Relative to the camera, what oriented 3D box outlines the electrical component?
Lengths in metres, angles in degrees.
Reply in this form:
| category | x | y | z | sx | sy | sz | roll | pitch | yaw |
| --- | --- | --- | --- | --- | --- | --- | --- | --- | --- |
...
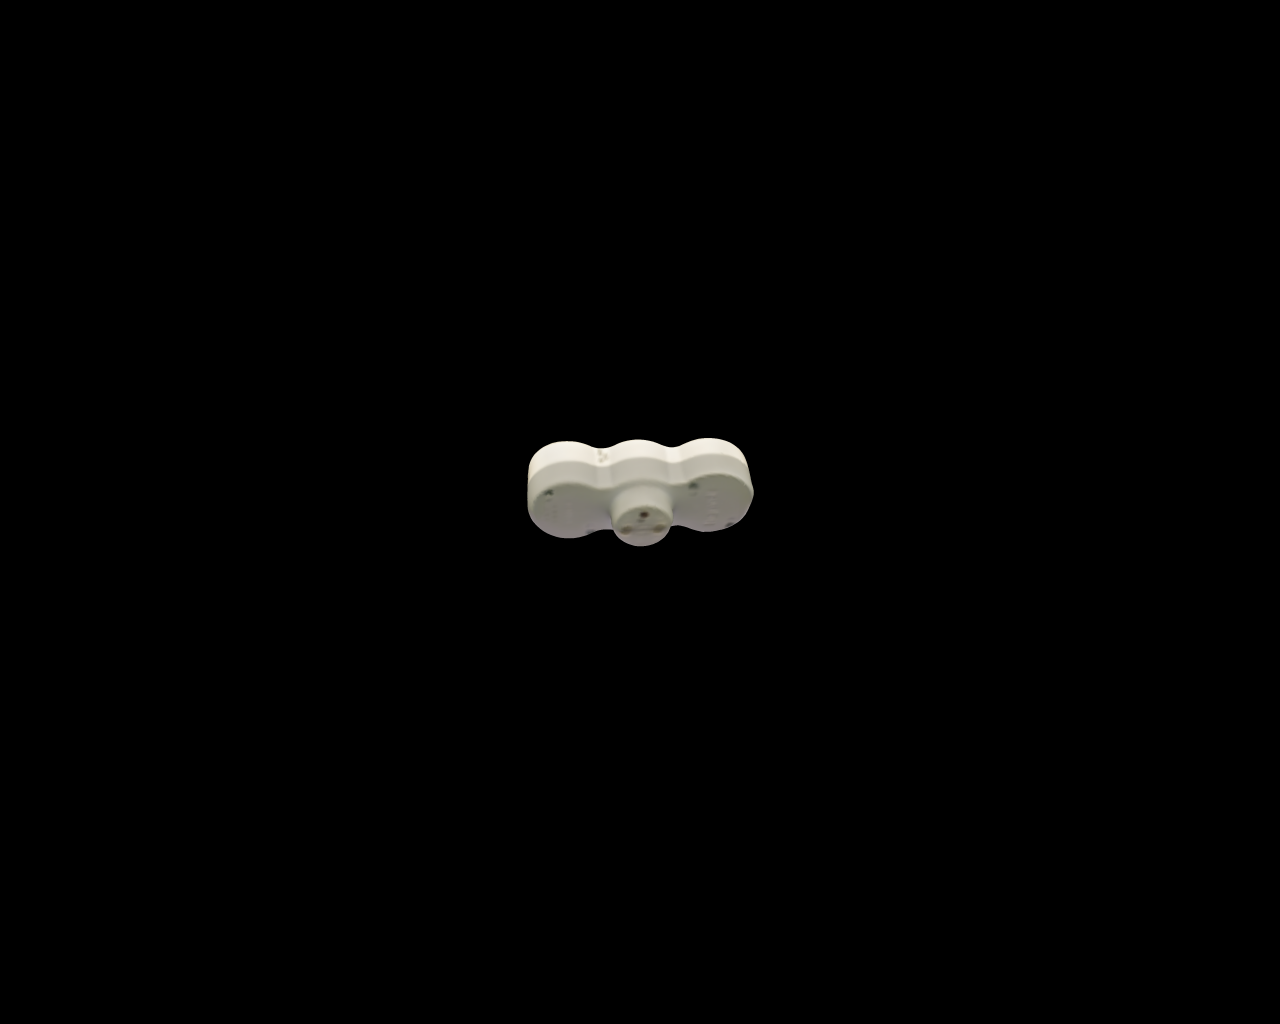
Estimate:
| category | x | y | z | sx | sy | sz | roll | pitch | yaw |
| --- | --- | --- | --- | --- | --- | --- | --- | --- | --- |
| electrical component | 0.001 | -0.003 | 0.650 | 0.138 | 0.052 | 0.074 | -2 | 43 | -2 |
